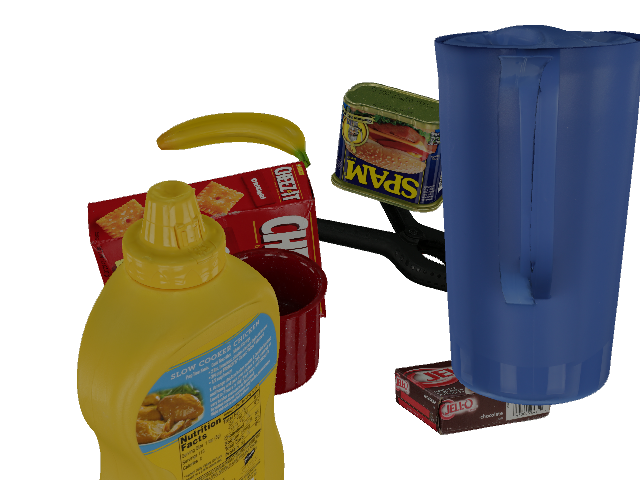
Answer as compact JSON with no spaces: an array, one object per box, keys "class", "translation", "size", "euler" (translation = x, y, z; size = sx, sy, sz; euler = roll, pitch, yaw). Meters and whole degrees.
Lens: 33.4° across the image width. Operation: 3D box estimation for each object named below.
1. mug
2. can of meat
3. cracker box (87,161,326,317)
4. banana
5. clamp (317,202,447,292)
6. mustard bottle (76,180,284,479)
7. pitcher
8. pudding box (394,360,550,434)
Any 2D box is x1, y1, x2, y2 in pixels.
[{"class":"mug","translation":[-0.047,0.071,0.814],"size":[0.093,0.081,0.117],"euler":[18,38,24]},{"class":"can of meat","translation":[0.064,-0.082,0.924],"size":[0.102,0.084,0.057],"euler":[18,33,20]},{"class":"cracker box","translation":[-0.107,0.023,1.058],"size":[0.213,0.164,0.072],"euler":[-11,43,-5]},{"class":"banana","translation":[-0.100,-0.130,1.307],"size":[0.198,0.037,0.069],"euler":[7,40,15]},{"class":"clamp","translation":[0.094,0.005,1.257],"size":[0.210,0.036,0.164],"euler":[38,42,26]},{"class":"mustard bottle","translation":[-0.058,0.061,0.460],"size":[0.058,0.192,0.096],"euler":[28,42,35]},{"class":"pitcher","translation":[0.139,-0.017,0.701],"size":[0.149,0.243,0.145],"euler":[-10,17,-27]},{"class":"pudding box","translation":[0.134,0.134,0.950],"size":[0.113,0.039,0.090],"euler":[-4,12,-21]}]
